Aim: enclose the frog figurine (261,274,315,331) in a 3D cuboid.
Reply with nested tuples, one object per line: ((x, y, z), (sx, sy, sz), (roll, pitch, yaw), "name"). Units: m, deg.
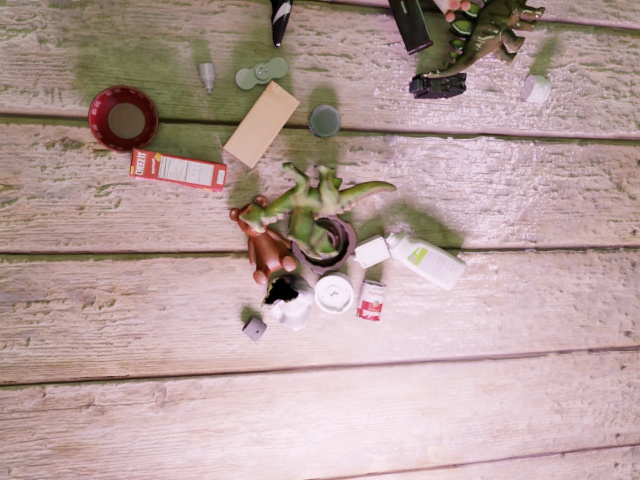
((-0.071, 0.167, 1.380), (0.137, 0.125, 0.156), (-32, -42, 9), "frog figurine")

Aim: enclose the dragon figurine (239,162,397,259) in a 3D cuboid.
((0.004, -0.066, 1.308), (0.410, 0.246, 0.120), (6, -18, -10), "dragon figurine")
